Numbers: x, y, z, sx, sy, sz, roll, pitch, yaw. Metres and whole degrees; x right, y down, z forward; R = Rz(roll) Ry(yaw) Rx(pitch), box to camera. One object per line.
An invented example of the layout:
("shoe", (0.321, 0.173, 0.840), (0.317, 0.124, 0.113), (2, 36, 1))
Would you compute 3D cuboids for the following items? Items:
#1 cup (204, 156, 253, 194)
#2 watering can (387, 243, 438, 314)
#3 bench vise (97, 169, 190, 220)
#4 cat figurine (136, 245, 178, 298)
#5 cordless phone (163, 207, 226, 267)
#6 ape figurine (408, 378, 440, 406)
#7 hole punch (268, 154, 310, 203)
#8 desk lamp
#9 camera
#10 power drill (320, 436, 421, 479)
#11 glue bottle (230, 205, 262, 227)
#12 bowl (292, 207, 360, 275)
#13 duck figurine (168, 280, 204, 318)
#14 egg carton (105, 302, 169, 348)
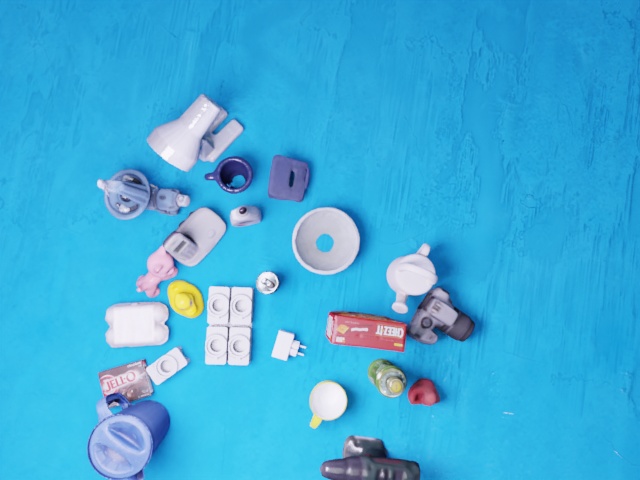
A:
("cup", (-0.222, -0.152, 1.420), (0.118, 0.095, 0.092), (-5, 85, -4))
("watering can", (0.225, 0.091, 1.376), (0.101, 0.194, 0.173), (4, 85, -3))
("bench vise", (-0.420, -0.118, 1.342), (0.207, 0.219, 0.121), (-12, 86, -4))
("cat figurine", (-0.395, 0.077, 1.378), (0.067, 0.117, 0.128), (39, 84, 1))
("cordless phone", (-0.302, -0.014, 1.358), (0.094, 0.185, 0.148), (38, 84, 1))
("ape figurine", (0.260, 0.382, 1.404), (0.078, 0.092, 0.076), (26, 84, -1))
("hole punch", (-0.078, -0.154, 1.430), (0.101, 0.091, 0.109), (8, 85, -2))
("desk lamp", (-0.295, -0.256, 1.365), (0.118, 0.213, 0.203), (42, 84, 1))
("camera", (0.305, 0.207, 1.417), (0.137, 0.100, 0.143), (33, 84, 0))
("power drill", (0.108, 0.518, 1.325), (0.229, 0.208, 0.076), (7, 85, -3))
("glue bottle", (-0.182, -0.061, 1.375), (0.078, 0.173, 0.037), (-15, 86, -4))
("bowl", (0.013, 0.005, 1.430), (0.167, 0.074, 0.167), (0, 85, -3))
("duck figurine", (-0.332, 0.144, 1.392), (0.077, 0.086, 0.104), (-39, 88, -6))
("egg carton", (-0.442, 0.204, 1.389), (0.150, 0.069, 0.107), (-4, 85, -4))
